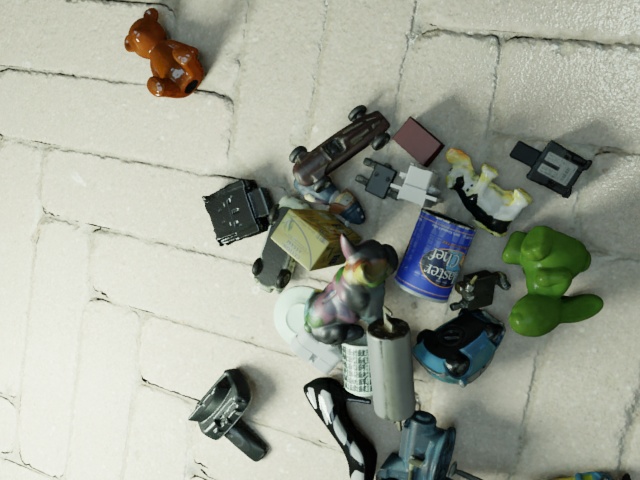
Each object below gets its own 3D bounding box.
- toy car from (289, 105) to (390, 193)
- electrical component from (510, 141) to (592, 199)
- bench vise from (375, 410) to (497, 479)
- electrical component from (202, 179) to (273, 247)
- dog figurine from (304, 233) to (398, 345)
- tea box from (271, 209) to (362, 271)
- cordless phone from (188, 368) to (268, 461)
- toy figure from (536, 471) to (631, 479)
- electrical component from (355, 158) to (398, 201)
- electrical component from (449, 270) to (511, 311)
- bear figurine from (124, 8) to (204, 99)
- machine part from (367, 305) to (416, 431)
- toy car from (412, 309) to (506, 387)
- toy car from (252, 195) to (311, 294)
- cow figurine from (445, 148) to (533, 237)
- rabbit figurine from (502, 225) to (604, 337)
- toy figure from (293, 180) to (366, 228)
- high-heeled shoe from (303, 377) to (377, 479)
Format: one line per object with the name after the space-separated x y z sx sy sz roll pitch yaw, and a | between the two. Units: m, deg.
0.037 -0.171 0.987 0.202 0.053 0.089 -35 74 -2 | toy car
0.381 -0.128 0.900 0.119 0.048 0.074 35 104 11 | electrical component
0.223 0.432 0.967 0.241 0.129 0.223 13 94 27 | bench vise
-0.160 -0.059 1.092 0.134 0.058 0.115 -21 90 21 | electrical component
0.047 0.083 0.934 0.192 0.219 0.108 -22 57 -4 | dog figurine
-0.002 -0.003 0.977 0.098 0.169 0.068 40 107 19 | tea box
-0.168 0.378 1.134 0.184 0.089 0.146 40 106 0 | cordless phone
0.437 0.441 0.910 0.180 0.089 0.082 -17 84 23 | toy figure
0.116 -0.113 1.008 0.094 0.021 0.063 29 103 15 | electrical component
0.279 0.086 0.934 0.102 0.045 0.078 -5 110 -24 | electrical component
-0.328 -0.382 1.086 0.120 0.132 0.196 -42 87 11 | bear figurine
0.125 0.226 0.943 0.079 0.079 0.243 -1 111 19 | machine part
0.249 0.197 0.946 0.162 0.109 0.102 -31 123 -15 | toy car
-0.077 0.011 1.069 0.074 0.056 0.201 23 104 19 | toy car
0.274 -0.084 0.934 0.167 0.068 0.098 39 112 13 | cow figurine
0.369 0.082 0.884 0.159 0.121 0.170 23 80 -13 | rabbit figurine
0.021 -0.080 1.022 0.155 0.057 0.064 32 84 16 | toy figure
0.033 0.396 1.056 0.145 0.086 0.248 1 91 22 | high-heeled shoe
